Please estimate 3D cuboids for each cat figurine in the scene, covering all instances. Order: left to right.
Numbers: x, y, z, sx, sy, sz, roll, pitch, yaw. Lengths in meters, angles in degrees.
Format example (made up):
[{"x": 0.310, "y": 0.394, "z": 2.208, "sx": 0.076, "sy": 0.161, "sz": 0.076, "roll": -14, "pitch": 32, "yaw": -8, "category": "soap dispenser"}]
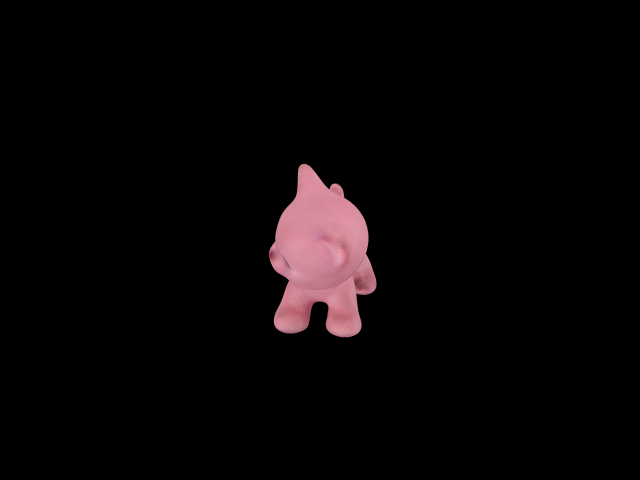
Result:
[{"x": 0.004, "y": 0.001, "z": 0.400, "sx": 0.067, "sy": 0.118, "sz": 0.128, "roll": 4, "pitch": 24, "yaw": 10, "category": "cat figurine"}]
